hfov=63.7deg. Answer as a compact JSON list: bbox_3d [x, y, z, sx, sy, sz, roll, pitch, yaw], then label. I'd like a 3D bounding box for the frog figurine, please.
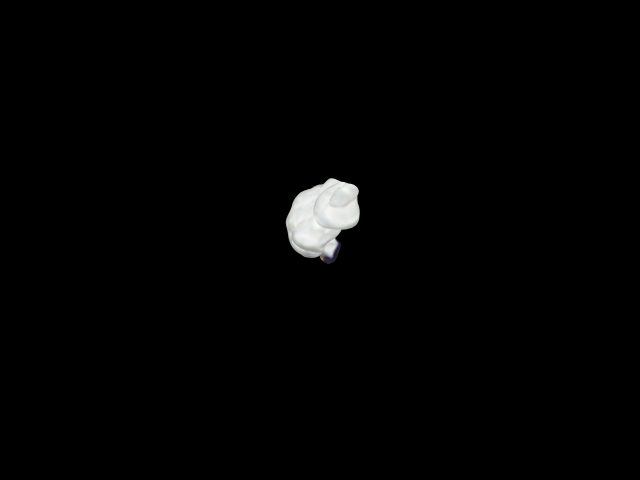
[{"bbox_3d":[0.003,-0.043,0.850,0.123,0.139,0.157,33,-15,10],"label":"frog figurine"}]
